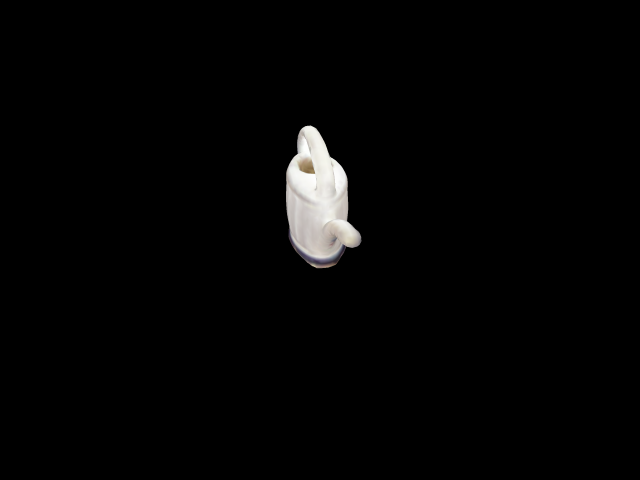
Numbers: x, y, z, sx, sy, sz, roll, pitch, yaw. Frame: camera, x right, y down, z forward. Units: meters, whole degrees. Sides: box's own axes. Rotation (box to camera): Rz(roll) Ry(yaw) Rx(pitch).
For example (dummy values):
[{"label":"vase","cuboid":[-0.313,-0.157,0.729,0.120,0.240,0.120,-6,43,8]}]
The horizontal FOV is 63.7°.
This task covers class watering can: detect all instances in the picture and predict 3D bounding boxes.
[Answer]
[{"label":"watering can","cuboid":[0.003,-0.043,0.850,0.104,0.219,0.356,-7,41,-8]}]
